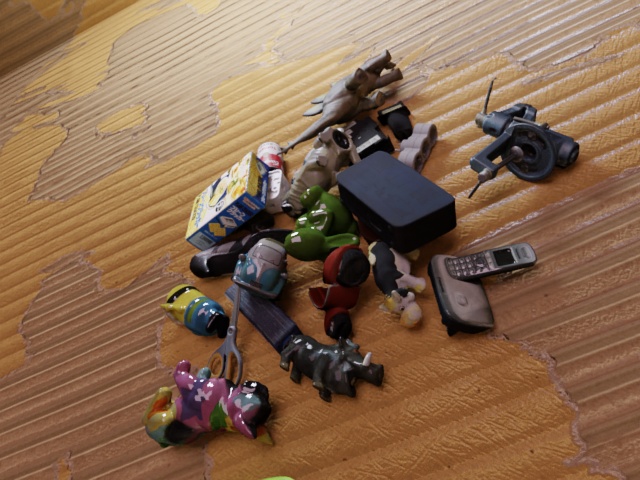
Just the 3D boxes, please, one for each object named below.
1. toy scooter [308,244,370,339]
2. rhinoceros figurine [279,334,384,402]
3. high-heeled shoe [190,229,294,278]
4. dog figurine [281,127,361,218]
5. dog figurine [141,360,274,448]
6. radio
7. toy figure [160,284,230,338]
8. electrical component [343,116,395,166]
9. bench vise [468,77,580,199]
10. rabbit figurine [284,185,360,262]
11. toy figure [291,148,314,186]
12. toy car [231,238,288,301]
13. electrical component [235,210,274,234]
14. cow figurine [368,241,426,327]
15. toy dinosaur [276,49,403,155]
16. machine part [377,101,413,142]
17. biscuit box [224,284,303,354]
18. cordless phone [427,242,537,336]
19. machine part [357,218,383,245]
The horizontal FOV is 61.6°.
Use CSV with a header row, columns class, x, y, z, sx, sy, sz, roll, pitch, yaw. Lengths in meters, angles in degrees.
class,x,y,z,sx,sy,sz,roll,pitch,yaw
toy scooter,0.028,0.086,1.022,0.135,0.075,0.183,33,113,62
rhinoceros figurine,0.021,0.221,0.945,0.191,0.073,0.112,12,56,33
high-heeled shoe,-0.177,0.027,1.231,0.249,0.086,0.145,-21,13,-12
dog figurine,-0.011,-0.151,1.220,0.190,0.121,0.172,-35,21,44
dog figurine,-0.187,0.316,0.951,0.219,0.108,0.191,24,73,34
radio,0.139,-0.077,1.027,0.131,0.073,0.230,-29,43,-16
toy figure,-0.259,0.152,1.144,0.180,0.082,0.089,11,45,41
electrical component,0.097,-0.232,1.286,0.115,0.058,0.134,-31,45,-1
bench vise,0.367,-0.184,1.046,0.240,0.128,0.224,-34,62,-27
rabbit figurine,-0.002,-0.003,1.101,0.159,0.121,0.170,33,42,8
toy figure,-0.026,-0.168,1.302,0.154,0.058,0.064,-52,10,-16
toy car,-0.106,0.049,1.083,0.162,0.109,0.103,-66,1,-75
electrical component,-0.154,-0.035,1.268,0.102,0.045,0.078,26,40,37
cow figurine,0.136,0.075,0.974,0.068,0.098,0.167,126,153,-43
toy dinosaur,0.064,-0.343,1.323,0.199,0.105,0.471,-18,21,46
machine part,0.188,-0.285,1.297,0.084,0.039,0.139,-20,44,1
biscuit box,-0.111,0.151,1.078,0.063,0.059,0.203,-42,46,-11
cordless phone,0.286,0.079,0.914,0.184,0.088,0.147,-16,47,10
machine part,0.162,-0.053,1.105,0.179,0.056,0.179,-15,49,18
